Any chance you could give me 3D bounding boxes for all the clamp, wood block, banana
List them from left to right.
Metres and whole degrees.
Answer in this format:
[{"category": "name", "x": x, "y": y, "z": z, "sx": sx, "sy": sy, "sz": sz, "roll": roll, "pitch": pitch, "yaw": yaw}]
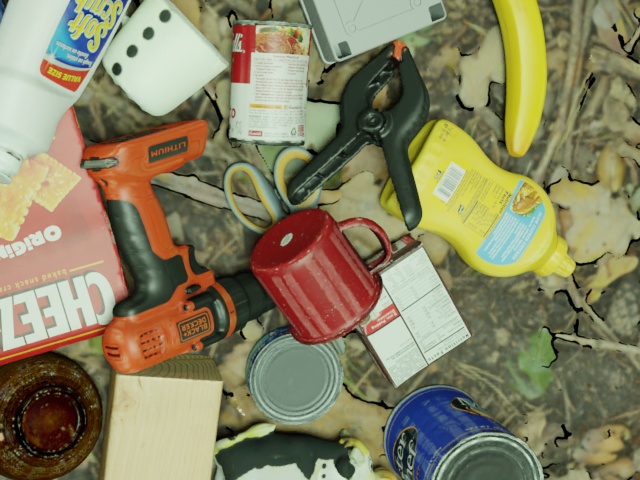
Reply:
[{"category": "wood block", "x": -0.145, "y": 0.208, "z": 0.925, "sx": 0.090, "sy": 0.090, "sz": 0.206, "roll": 6, "pitch": 97, "yaw": -13}, {"category": "clamp", "x": 0.056, "y": -0.088, "z": 0.920, "sx": 0.120, "sy": 0.039, "sz": 0.171, "roll": 23, "pitch": 80, "yaw": 15}, {"category": "banana", "x": 0.172, "y": -0.176, "z": 0.957, "sx": 0.069, "sy": 0.037, "sz": 0.198, "roll": -26, "pitch": 109, "yaw": -24}]

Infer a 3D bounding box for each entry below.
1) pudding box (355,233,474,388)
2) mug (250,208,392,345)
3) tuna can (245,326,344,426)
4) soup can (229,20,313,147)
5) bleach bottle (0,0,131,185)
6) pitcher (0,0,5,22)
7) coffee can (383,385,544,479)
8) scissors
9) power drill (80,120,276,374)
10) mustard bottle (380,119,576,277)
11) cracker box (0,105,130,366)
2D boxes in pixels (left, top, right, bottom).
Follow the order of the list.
[{"category": "pudding box", "x": 0.075, "y": 0.065, "z": 0.972, "sx": 0.090, "sy": 0.039, "sz": 0.113, "roll": -33, "pitch": 114, "yaw": -7}, {"category": "mug", "x": 0.004, "y": 0.022, "z": 0.898, "sx": 0.117, "sy": 0.093, "sz": 0.081, "roll": -29, "pitch": 118, "yaw": 11}, {"category": "tuna can", "x": -0.024, "y": 0.122, "z": 0.967, "sx": 0.086, "sy": 0.034, "sz": 0.086, "roll": -2, "pitch": 99, "yaw": -12}, {"category": "soup can", "x": -0.042, "y": -0.133, "z": 0.906, "sx": 0.068, "sy": 0.068, "sz": 0.102, "roll": 1, "pitch": 99, "yaw": -13}, {"category": "bleach bottle", "x": -0.197, "y": -0.157, "z": 0.807, "sx": 0.068, "sy": 0.102, "sz": 0.250, "roll": 11, "pitch": 72, "yaw": 17}, {"category": "pitcher", "x": -0.303, "y": -0.174, "z": 0.785, "sx": 0.145, "sy": 0.149, "sz": 0.242, "roll": 21, "pitch": 68, "yaw": 20}, {"category": "coffee can", "x": 0.125, "y": 0.198, "z": 0.956, "sx": 0.102, "sy": 0.140, "sz": 0.103, "roll": -2, "pitch": 99, "yaw": -12}, {"category": "scissors", "x": -0.006, "y": 0.001, "z": 0.961, "sx": 0.096, "sy": 0.016, "sz": 0.201, "roll": -40, "pitch": 105, "yaw": -4}, {"category": "power drill", "x": -0.113, "y": -0.001, "z": 0.883, "sx": 0.184, "sy": 0.057, "sz": 0.187, "roll": -22, "pitch": 105, "yaw": -45}, {"category": "mustard bottle", "x": 0.155, "y": -0.022, "z": 0.971, "sx": 0.191, "sy": 0.058, "sz": 0.096, "roll": 32, "pitch": 86, "yaw": -15}, {"category": "cracker box", "x": -0.258, "y": -0.012, "z": 0.875, "sx": 0.164, "sy": 0.072, "sz": 0.214, "roll": -16, "pitch": 102, "yaw": -9}]
